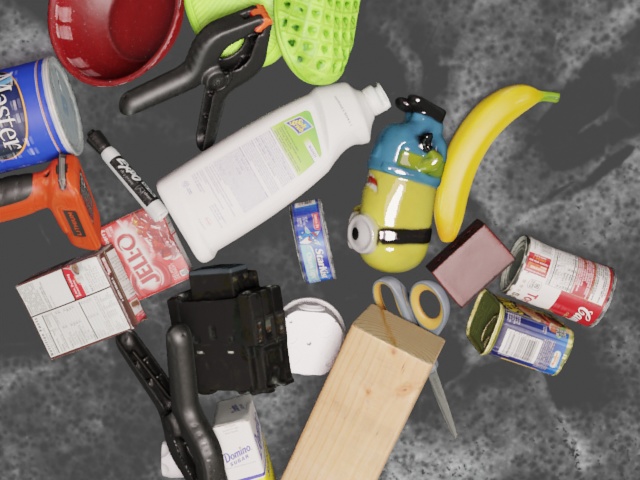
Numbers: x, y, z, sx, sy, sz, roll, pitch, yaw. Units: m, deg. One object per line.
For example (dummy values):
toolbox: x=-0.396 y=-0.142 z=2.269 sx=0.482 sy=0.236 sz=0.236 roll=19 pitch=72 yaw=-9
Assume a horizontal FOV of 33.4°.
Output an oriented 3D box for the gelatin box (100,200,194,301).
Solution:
gelatin box: x=-0.184 y=0.013 z=1.130 sx=0.073 sy=0.030 sz=0.089 roll=-24 pitch=97 yaw=3

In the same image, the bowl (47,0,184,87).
bowl: x=-0.192 y=-0.227 z=1.063 sx=0.162 sy=0.055 sz=0.162 roll=-2 pitch=85 yaw=26

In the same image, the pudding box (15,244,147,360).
pudding box: x=-0.251 y=0.066 z=1.120 sx=0.114 sy=0.039 sz=0.090 roll=-20 pitch=100 yaw=22

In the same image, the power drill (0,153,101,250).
power drill: x=-0.320 y=-0.012 z=1.074 sx=0.187 sy=0.057 sz=0.184 roll=-11 pitch=142 yaw=-3

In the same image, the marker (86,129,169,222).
marker: x=-0.202 y=-0.069 z=1.107 sx=0.020 sy=0.020 sz=0.121 roll=-42 pitch=79 yaw=5

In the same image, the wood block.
wood block: x=0.041 y=0.184 z=1.107 sx=0.090 sy=0.090 sz=0.206 roll=26 pitch=107 yaw=10

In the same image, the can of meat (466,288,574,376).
can of meat: x=0.208 y=0.097 z=1.115 sx=0.084 sy=0.102 sz=0.057 roll=19 pitch=98 yaw=-6

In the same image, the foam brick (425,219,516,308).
foam brick: x=0.158 y=0.024 z=1.127 sx=0.078 sy=0.053 sz=0.051 roll=-43 pitch=97 yaw=4

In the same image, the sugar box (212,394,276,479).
sugar box: x=-0.069 y=0.262 z=1.138 sx=0.048 sy=0.093 sz=0.176 roll=-13 pitch=99 yaw=0

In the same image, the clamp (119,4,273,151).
clamp: x=-0.117 y=-0.165 z=1.053 sx=0.172 sy=0.120 sz=0.039 roll=-53 pitch=52 yaw=25

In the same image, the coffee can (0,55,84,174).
coffee can: x=-0.321 y=-0.118 z=1.072 sx=0.140 sy=0.103 sz=0.103 roll=-14 pitch=98 yaw=1

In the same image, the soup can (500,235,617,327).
soup can: x=0.250 y=0.043 z=1.123 sx=0.102 sy=0.068 sz=0.068 roll=21 pitch=97 yaw=-4

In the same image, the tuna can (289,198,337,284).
tuna can: x=-0.007 y=0.001 z=1.104 sx=0.034 sy=0.086 sz=0.086 roll=-11 pitch=98 yaw=2

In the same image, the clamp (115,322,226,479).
clamp: x=-0.147 y=0.179 z=1.101 sx=0.036 sy=0.165 sz=0.210 roll=-23 pitch=102 yaw=-29

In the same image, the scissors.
scissors: x=0.126 y=0.120 z=1.137 sx=0.096 sy=0.016 sz=0.202 roll=-26 pitch=99 yaw=44

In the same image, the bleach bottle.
bleach bottle: x=-0.038 y=-0.081 z=1.104 sx=0.251 sy=0.068 sz=0.102 roll=-30 pitch=98 yaw=1

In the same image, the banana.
banana: x=0.168 y=-0.092 z=1.117 sx=0.069 sy=0.037 sz=0.198 roll=37 pitch=96 yaw=-3
